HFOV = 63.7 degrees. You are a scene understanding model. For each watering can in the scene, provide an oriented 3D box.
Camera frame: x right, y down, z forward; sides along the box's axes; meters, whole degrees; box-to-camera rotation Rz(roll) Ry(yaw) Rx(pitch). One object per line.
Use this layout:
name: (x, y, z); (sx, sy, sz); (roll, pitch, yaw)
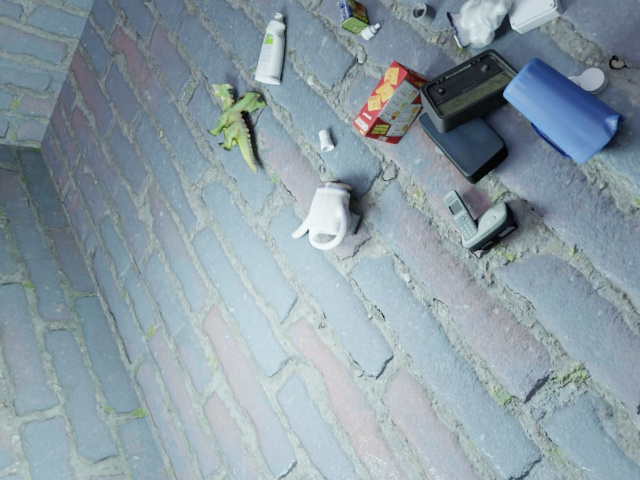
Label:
watering can: (0.005, -0.085, 1.683); (0.348, 0.103, 0.225); (9, 83, 61)

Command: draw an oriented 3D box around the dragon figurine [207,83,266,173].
dragon figurine: (-0.301, -0.467, 1.994); (0.415, 0.122, 0.240); (45, 109, 24)

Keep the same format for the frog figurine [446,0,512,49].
frog figurine: (0.425, -0.574, 1.326); (0.157, 0.122, 0.140); (-24, 56, 40)
